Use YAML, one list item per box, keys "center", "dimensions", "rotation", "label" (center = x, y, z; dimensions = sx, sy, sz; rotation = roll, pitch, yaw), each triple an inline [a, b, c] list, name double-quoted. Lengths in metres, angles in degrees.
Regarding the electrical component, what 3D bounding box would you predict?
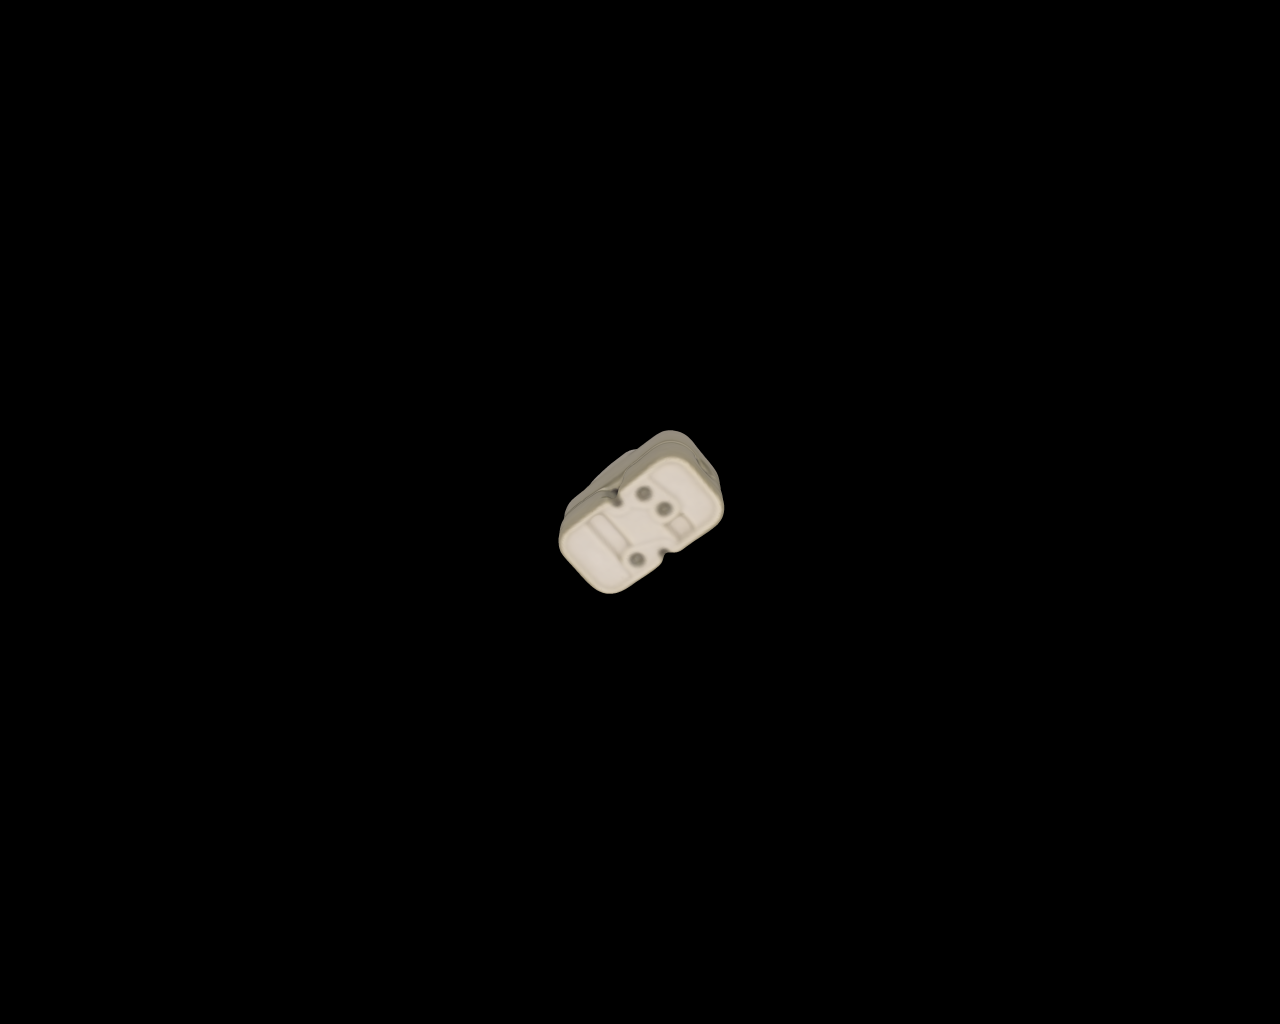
- center: [0.001, -0.003, 0.650]
  dimensions: [0.095, 0.053, 0.059]
  rotation: [-36, 19, 15]
  label: "electrical component"
